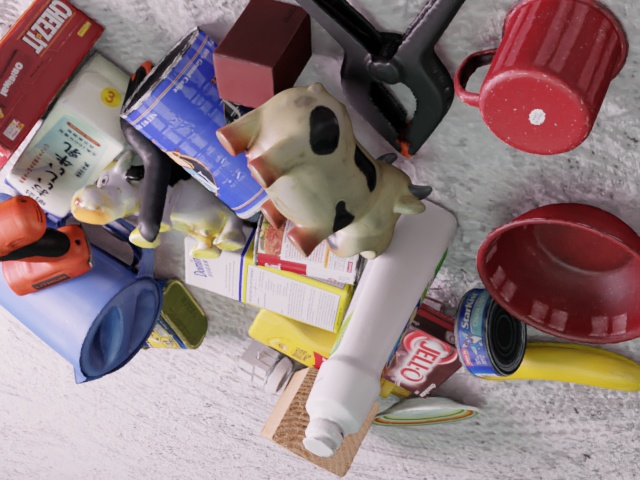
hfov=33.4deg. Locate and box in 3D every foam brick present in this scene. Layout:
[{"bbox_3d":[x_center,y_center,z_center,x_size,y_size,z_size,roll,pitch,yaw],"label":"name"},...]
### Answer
[{"bbox_3d":[-0.044,-0.149,0.856,0.053,0.078,0.051,18,144,15],"label":"foam brick"}]

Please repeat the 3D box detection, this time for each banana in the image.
[{"bbox_3d":[0.238,0.130,1.061,0.198,0.037,0.069,5,139,31],"label":"banana"}]

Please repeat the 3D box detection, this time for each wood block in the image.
[{"bbox_3d":[-0.004,0.208,1.228,0.090,0.091,0.206,28,169,-1],"label":"wood block"}]

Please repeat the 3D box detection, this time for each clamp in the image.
[{"bbox_3d":[-0.142,-0.078,0.972,0.039,0.120,0.171,-35,83,44],"label":"clamp"},{"bbox_3d":[0.044,-0.147,0.829,0.165,0.036,0.210,15,147,19],"label":"clamp"}]

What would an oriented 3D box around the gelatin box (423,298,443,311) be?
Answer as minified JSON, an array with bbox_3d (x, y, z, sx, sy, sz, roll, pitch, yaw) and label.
[{"bbox_3d":[0.078,0.080,1.116,0.089,0.030,0.073,20,146,8],"label":"gelatin box"}]

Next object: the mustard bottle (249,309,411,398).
[{"bbox_3d":[0.017,0.124,1.193,0.191,0.058,0.096,29,153,-1],"label":"mustard bottle"}]

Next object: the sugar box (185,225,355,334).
[{"bbox_3d":[-0.052,0.034,1.109,0.176,0.048,0.093,21,147,7],"label":"sugar box"}]

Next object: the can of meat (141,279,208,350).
[{"bbox_3d":[-0.196,0.090,1.304,0.084,0.057,0.102,-1,138,33],"label":"can of meat"}]

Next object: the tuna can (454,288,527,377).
[{"bbox_3d":[0.164,0.088,1.015,0.034,0.086,0.086,-4,135,38],"label":"tuna can"}]

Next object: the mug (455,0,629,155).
[{"bbox_3d":[0.151,-0.116,0.756,0.117,0.081,0.093,7,141,29],"label":"mug"}]

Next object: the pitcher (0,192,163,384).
[{"bbox_3d":[-0.305,0.036,1.230,0.243,0.149,0.145,32,147,21],"label":"pitcher"}]

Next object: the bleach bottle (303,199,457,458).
[{"bbox_3d":[0.046,0.081,0.940,0.068,0.250,0.103,25,147,4],"label":"bleach bottle"}]

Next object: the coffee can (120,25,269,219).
[{"bbox_3d":[-0.087,-0.101,0.927,0.140,0.102,0.103,41,145,-18],"label":"coffee can"}]

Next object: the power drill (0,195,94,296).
[{"bbox_3d":[-0.328,0.017,1.074,0.184,0.057,0.187,-19,169,11],"label":"power drill"}]

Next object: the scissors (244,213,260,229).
[{"bbox_3d":[-0.062,-0.041,1.066,0.096,0.016,0.202,18,146,10],"label":"scissors"}]

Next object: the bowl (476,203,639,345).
[{"bbox_3d":[0.219,0.019,0.910,0.162,0.055,0.162,19,146,14],"label":"bowl"}]

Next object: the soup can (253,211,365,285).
[{"bbox_3d":[-0.007,0.001,1.024,0.102,0.068,0.068,11,145,5],"label":"soup can"}]

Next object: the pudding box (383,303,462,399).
[{"bbox_3d":[0.095,0.108,1.078,0.090,0.039,0.114,28,146,-5],"label":"pudding box"}]

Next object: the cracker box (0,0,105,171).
[{"bbox_3d":[-0.306,-0.119,1.005,0.072,0.164,0.214,37,146,-16],"label":"cracker box"}]
